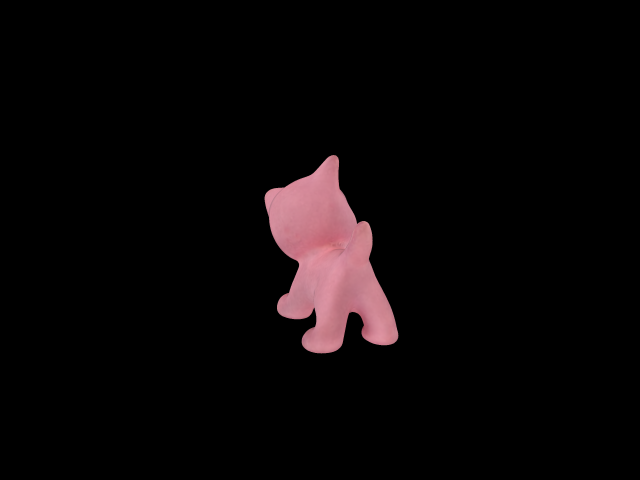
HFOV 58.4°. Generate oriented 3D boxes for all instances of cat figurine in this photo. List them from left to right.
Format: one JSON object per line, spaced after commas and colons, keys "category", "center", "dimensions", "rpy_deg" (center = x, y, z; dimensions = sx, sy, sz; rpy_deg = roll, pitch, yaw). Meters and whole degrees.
{"category": "cat figurine", "center": [0.004, 0.001, 0.400], "dimensions": [0.067, 0.118, 0.127], "rpy_deg": [-6, 15, -22]}
